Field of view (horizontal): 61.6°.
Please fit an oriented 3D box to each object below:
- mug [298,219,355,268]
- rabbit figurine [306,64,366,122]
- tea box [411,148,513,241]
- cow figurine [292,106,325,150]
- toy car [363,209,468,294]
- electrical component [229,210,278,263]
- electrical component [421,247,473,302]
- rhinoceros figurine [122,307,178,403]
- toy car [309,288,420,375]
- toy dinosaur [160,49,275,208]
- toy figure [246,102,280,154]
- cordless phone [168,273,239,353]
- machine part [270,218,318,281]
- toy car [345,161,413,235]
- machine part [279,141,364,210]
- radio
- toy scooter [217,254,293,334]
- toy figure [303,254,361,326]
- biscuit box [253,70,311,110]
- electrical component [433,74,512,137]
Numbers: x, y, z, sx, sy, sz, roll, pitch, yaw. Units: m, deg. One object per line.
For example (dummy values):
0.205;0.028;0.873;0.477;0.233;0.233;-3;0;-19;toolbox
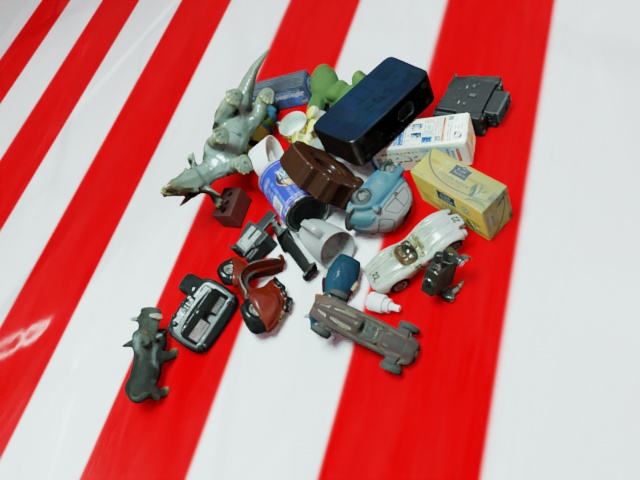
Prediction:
-0.002;-0.003;1.051;0.081;0.109;0.107;-56;39;-1;mug
0.040;-0.320;1.219;0.170;0.121;0.159;44;108;25;rabbit figurine
0.254;-0.083;0.966;0.068;0.098;0.170;-45;49;-5;tea box
-0.013;-0.208;1.185;0.167;0.098;0.068;-50;35;45;cow figurine
0.170;0.022;0.960;0.202;0.056;0.074;-38;50;12;toy car
-0.131;-0.006;1.152;0.075;0.047;0.119;31;78;38;electrical component
0.211;0.058;0.897;0.045;0.102;0.078;32;38;32;electrical component
-0.349;0.230;1.079;0.073;0.112;0.190;-9;65;26;rhinoceros figurine
0.073;0.151;0.916;0.202;0.053;0.089;25;78;18;toy car
-0.204;-0.231;1.198;0.192;0.131;0.405;-22;40;53;toy dinosaur
-0.154;-0.261;1.305;0.089;0.082;0.180;18;68;37;toy figure
-0.271;0.140;1.128;0.184;0.088;0.146;19;72;47;cordless phone
-0.053;0.021;1.082;0.039;0.084;0.139;-31;59;-13;machine part
0.124;-0.068;1.033;0.103;0.109;0.161;38;70;16;toy car
0.006;-0.133;1.082;0.056;0.179;0.179;-56;47;21;machine part
0.110;-0.257;1.071;0.229;0.073;0.131;-45;47;-9;radio
-0.111;0.092;1.062;0.135;0.075;0.184;-25;59;-19;toy scooter
0.026;0.101;0.996;0.064;0.057;0.154;17;74;41;toy figure
-0.112;-0.369;1.363;0.203;0.059;0.063;-6;56;25;biscuit box
0.311;-0.272;1.081;0.134;0.058;0.115;17;72;35;electrical component
